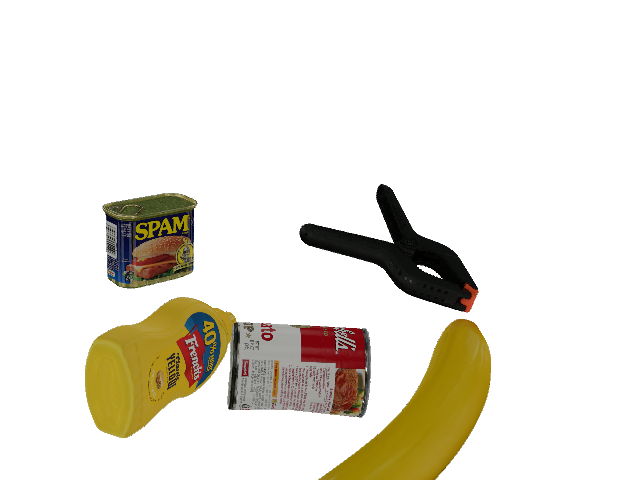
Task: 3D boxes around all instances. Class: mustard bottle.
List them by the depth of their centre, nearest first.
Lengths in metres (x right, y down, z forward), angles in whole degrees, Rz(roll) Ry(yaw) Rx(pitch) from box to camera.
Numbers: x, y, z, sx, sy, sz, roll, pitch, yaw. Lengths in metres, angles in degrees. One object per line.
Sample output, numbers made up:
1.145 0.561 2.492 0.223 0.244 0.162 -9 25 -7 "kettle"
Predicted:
-0.141 0.107 1.016 0.058 0.096 0.191 10 21 28 "mustard bottle"

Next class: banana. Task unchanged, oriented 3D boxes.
0.045 0.100 0.573 0.070 0.037 0.197 19 41 39 "banana"

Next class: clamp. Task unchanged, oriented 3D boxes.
0.088 0.016 1.244 0.164 0.036 0.210 -22 52 -39 "clamp"

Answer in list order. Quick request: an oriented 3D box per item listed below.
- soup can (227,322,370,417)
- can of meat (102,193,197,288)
-0.017 0.098 0.808 0.102 0.068 0.068 4 0 -6 "soup can"
-0.187 0.000 1.175 0.101 0.084 0.058 -13 24 -39 "can of meat"
